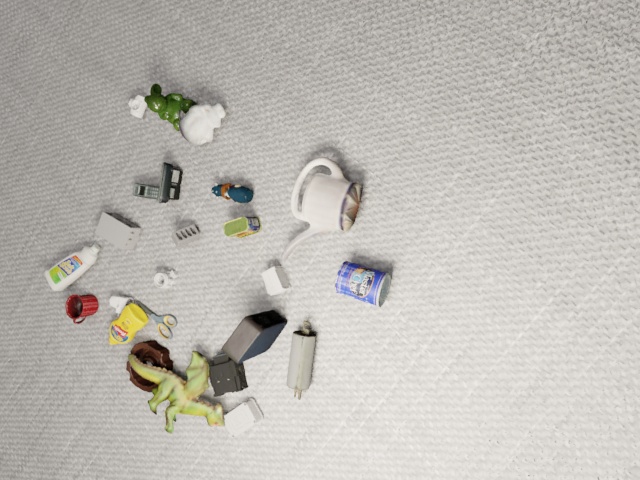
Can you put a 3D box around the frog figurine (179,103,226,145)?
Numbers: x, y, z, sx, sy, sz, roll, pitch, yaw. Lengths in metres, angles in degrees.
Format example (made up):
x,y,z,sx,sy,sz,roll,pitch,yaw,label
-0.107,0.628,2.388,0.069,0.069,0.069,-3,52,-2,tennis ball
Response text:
x,y,z,sx,sy,sz,roll,pitch,yaw,label
-0.399,-0.402,1.774,0.159,0.125,0.135,-11,117,13,frog figurine

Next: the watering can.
x,y,z,sx,sy,sz,roll,pitch,yaw,label
0.005,-0.080,1.592,0.225,0.104,0.347,16,93,22,watering can

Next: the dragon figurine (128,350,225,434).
x,y,z,sx,sy,sz,roll,pitch,yaw,label
-0.466,0.474,1.725,0.242,0.121,0.414,-43,73,2,dragon figurine
